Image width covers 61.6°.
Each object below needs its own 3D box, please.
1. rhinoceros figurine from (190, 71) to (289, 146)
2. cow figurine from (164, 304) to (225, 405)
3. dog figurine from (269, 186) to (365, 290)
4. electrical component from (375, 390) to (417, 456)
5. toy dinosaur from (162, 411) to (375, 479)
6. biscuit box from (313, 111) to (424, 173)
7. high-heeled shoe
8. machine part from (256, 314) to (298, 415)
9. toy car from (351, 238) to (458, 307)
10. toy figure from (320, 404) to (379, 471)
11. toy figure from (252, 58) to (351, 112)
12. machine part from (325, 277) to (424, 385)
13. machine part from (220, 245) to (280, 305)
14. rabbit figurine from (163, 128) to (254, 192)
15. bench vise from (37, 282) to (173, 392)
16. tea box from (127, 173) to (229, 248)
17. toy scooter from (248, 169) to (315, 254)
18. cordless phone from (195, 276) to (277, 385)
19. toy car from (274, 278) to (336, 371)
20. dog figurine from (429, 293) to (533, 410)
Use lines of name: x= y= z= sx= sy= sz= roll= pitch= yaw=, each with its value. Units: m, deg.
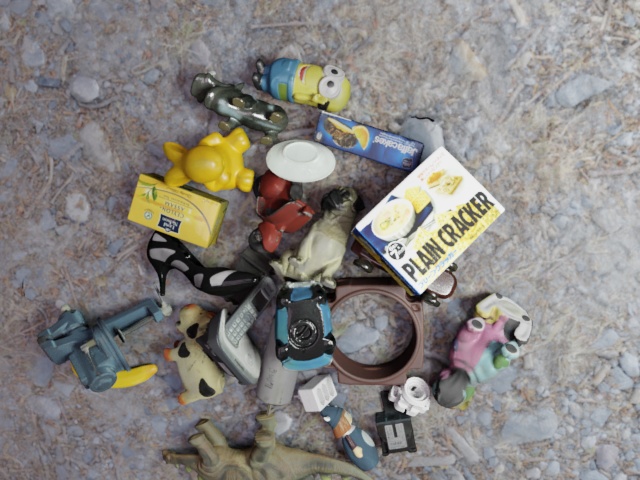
rhinoceros figurine: x=-0.148 y=-0.252 z=1.001 sx=0.190 sy=0.112 sz=0.073 roll=22 pitch=127 yaw=-10
cow figurine: x=-0.242 y=0.224 z=1.084 sx=0.127 sy=0.085 sz=0.194 roll=-14 pitch=94 yaw=12
dog figurine: x=0.002 y=-0.002 z=1.037 sx=0.121 sy=0.172 sz=0.190 roll=38 pitch=63 yaw=-22
electrical component: x=0.150 y=0.367 z=1.083 sx=0.075 sy=0.048 sz=0.119 roll=-7 pitch=98 yaw=6
toy dinosaur: x=-0.112 y=0.460 z=1.098 sx=0.472 sy=0.105 sz=0.198 roll=-5 pitch=105 yaw=15
biscuit box: x=0.091 y=-0.183 z=1.007 sx=0.203 sy=0.063 sz=0.059 roll=18 pitch=101 yaw=3
high-heeled shoe: x=-0.228 y=0.034 z=1.042 sx=0.249 sy=0.086 sz=0.145 roll=-6 pitch=75 yaw=19
machine part: x=-0.075 y=0.236 z=1.071 sx=0.079 sy=0.079 sz=0.243 roll=15 pitch=98 yaw=3
toy car: x=0.153 y=0.046 z=0.979 sx=0.202 sy=0.053 sz=0.089 roll=25 pitch=83 yaw=3
toy figure: x=0.059 y=0.392 z=1.088 sx=0.058 sy=0.064 sz=0.154 roll=-36 pitch=88 yaw=-27
toy figure: x=-0.031 y=-0.289 z=0.997 sx=0.180 sy=0.089 sz=0.082 roll=12 pitch=94 yaw=12
machine part: x=0.100 y=0.176 z=1.043 sx=0.201 sy=0.087 sz=0.201 roll=0 pitch=96 yaw=6
machine part: x=-0.145 y=0.071 z=1.078 sx=0.084 sy=0.039 sz=0.139 roll=37 pitch=98 yaw=-5
rabbit figurine: x=-0.207 y=-0.146 z=0.987 sx=0.162 sy=0.173 sz=0.121 roll=3 pitch=102 yaw=1
bench vise: x=-0.416 y=0.181 z=1.068 sx=0.241 sy=0.224 sz=0.128 roll=-30 pitch=131 yaw=-24
tea box: x=-0.277 y=-0.060 z=1.057 sx=0.170 sy=0.068 sz=0.098 roll=19 pitch=100 yaw=2
toy scooter: x=-0.064 y=-0.066 z=0.983 sx=0.135 sy=0.184 sz=0.075 roll=-21 pitch=141 yaw=37
cordless phone: x=-0.134 y=0.171 z=1.045 sx=0.184 sy=0.089 sz=0.146 roll=-50 pitch=127 yaw=-27
toy car: x=-0.035 y=0.149 z=0.974 sx=0.109 sy=0.103 sz=0.161 roll=-8 pitch=92 yaw=-9
dog figurine: x=0.295 y=0.226 z=1.025 sx=0.109 sy=0.191 sz=0.219 roll=36 pitch=130 yaw=18
